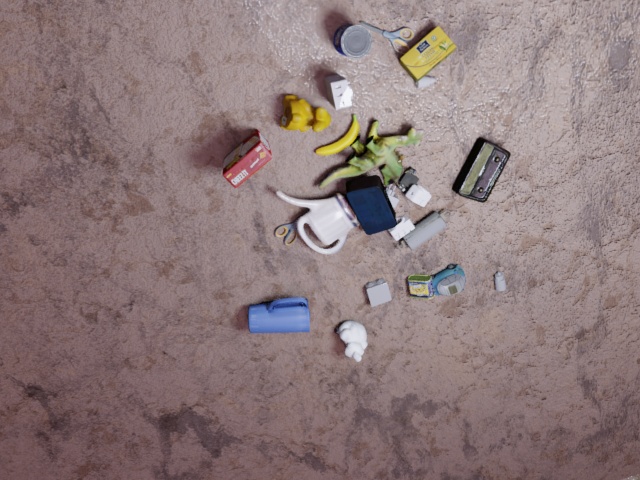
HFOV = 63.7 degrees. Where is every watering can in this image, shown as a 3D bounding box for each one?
[{"bbox_3d":[0.006,-0.096,1.903,0.224,0.106,0.342,-34,118,3],"label":"watering can"}]

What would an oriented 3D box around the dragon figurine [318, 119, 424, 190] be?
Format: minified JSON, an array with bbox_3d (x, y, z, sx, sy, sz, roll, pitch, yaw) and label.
[{"bbox_3d":[0.207,-0.278,1.883,0.240,0.125,0.406,35,111,-30],"label":"dragon figurine"}]

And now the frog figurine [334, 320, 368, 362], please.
[{"bbox_3d":[0.138,0.409,2.102,0.122,0.162,0.136,-41,114,7],"label":"frog figurine"}]
